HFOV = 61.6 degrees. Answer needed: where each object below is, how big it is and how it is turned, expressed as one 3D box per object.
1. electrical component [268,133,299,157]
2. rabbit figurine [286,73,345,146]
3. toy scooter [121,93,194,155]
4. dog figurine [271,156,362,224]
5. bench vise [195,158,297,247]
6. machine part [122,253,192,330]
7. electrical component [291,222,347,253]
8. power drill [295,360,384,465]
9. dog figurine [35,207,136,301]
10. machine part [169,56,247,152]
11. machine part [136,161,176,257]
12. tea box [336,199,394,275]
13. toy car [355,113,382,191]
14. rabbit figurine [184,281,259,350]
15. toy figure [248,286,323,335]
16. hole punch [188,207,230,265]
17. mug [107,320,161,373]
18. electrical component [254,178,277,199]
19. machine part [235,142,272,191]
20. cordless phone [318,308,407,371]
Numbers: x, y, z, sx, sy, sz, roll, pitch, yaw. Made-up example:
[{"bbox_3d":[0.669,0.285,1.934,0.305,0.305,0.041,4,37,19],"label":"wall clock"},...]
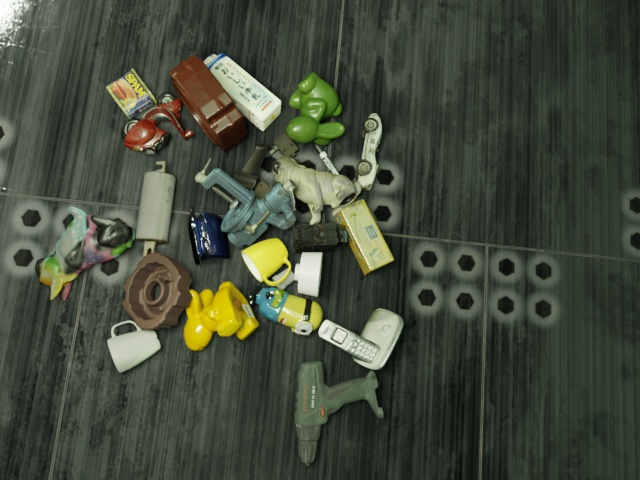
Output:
[{"bbox_3d":[-0.087,-0.242,1.399,0.094,0.021,0.063,-41,85,-9],"label":"electrical component"},{"bbox_3d":[-0.022,-0.306,1.373,0.159,0.121,0.170,35,62,-19],"label":"rabbit figurine"},{"bbox_3d":[-0.399,-0.277,1.354,0.135,0.075,0.184,41,76,9],"label":"toy scooter"},{"bbox_3d":[-0.011,-0.154,1.351,0.172,0.121,0.191,-23,69,-28],"label":"dog figurine"},{"bbox_3d":[-0.176,-0.093,1.256,0.240,0.223,0.129,38,35,-23],"label":"bench vise"},{"bbox_3d":[-0.379,0.121,1.254,0.180,0.056,0.179,-7,74,25],"label":"machine part"},{"bbox_3d":[-0.003,-0.004,1.315,0.134,0.115,0.058,-3,82,-3],"label":"electrical component"},{"bbox_3d":[0.042,0.396,1.267,0.207,0.086,0.232,-8,77,2],"label":"power drill"},{"bbox_3d":[-0.559,0.045,1.268,0.192,0.108,0.219,18,83,-4],"label":"dog figurine"},{"bbox_3d":[-0.271,-0.327,1.310,0.087,0.201,0.201,-38,85,-8],"label":"machine part"},{"bbox_3d":[-0.401,-0.077,1.315,0.079,0.079,0.243,6,78,-4],"label":"machine part"},{"bbox_3d":[0.110,-0.005,1.333,0.068,0.098,0.169,-26,84,-8],"label":"tea box"},{"bbox_3d":[0.128,-0.228,1.388,0.056,0.073,0.201,10,79,1],"label":"toy car"},{"bbox_3d":[-0.258,0.185,1.258,0.173,0.122,0.162,-39,74,16],"label":"rabbit figurine"},{"bbox_3d":[-0.080,0.164,1.294,0.180,0.082,0.089,27,83,4],"label":"toy figure"},{"bbox_3d":[-0.267,-0.005,1.298,0.092,0.116,0.142,-7,80,-14],"label":"hole punch"},{"bbox_3d":[-0.434,0.240,1.257,0.107,0.080,0.109,-18,75,-19],"label":"mug"},{"bbox_3d":[-0.149,-0.109,1.361,0.102,0.045,0.078,-43,57,-13],"label":"electrical component"},{"bbox_3d":[-0.170,-0.185,1.360,0.084,0.039,0.139,18,76,36],"label":"machine part"},{"bbox_3d":[0.100,0.218,1.299,0.184,0.088,0.146,27,78,5],"label":"cordless phone"}]
